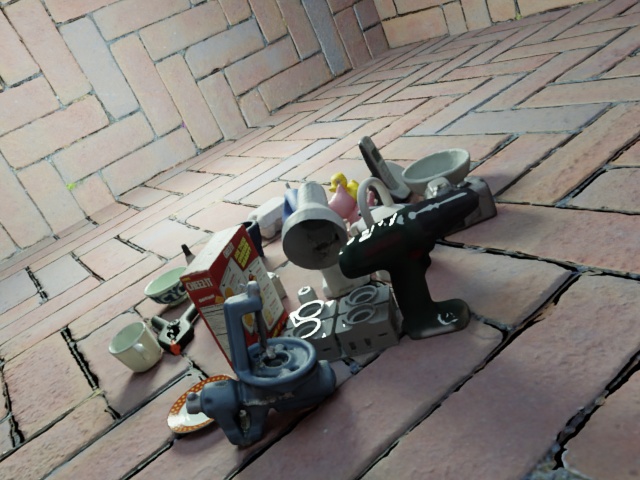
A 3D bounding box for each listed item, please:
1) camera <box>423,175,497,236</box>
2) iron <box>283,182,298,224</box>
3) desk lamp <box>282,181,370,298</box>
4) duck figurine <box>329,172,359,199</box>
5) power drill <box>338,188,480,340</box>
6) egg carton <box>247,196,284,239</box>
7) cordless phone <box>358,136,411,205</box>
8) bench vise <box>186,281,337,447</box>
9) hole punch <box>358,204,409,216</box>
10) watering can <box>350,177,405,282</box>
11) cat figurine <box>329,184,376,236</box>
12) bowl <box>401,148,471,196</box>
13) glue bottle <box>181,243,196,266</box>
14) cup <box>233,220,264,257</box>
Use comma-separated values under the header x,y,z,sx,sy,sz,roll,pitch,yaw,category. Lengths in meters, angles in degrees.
x,y,z,sx,sy,sz,roll,pitch,yaw,category
0.271,-0.089,1.188,0.143,0.101,0.136,-22,22,6,camera
-0.038,-0.050,1.362,0.118,0.142,0.258,-26,22,-2,iron
0.010,0.004,1.096,0.117,0.214,0.203,-20,23,11,desk lamp
0.062,-0.141,1.539,0.077,0.086,0.105,0,33,45,duck figurine
0.153,0.041,0.872,0.229,0.209,0.075,-17,24,18,power drill
-0.128,-0.066,1.586,0.150,0.069,0.107,-38,26,-30,egg carton
0.157,-0.184,1.404,0.094,0.185,0.148,-13,25,27,cordless phone
-0.100,0.179,0.810,0.208,0.220,0.121,-33,24,-19,bench vise
0.150,-0.052,1.240,0.108,0.091,0.101,-2,31,43,hole punch
0.129,-0.030,1.076,0.172,0.194,0.101,-16,24,20,watering can
0.076,-0.076,1.335,0.127,0.118,0.067,-15,24,23,cat figurine
0.279,-0.146,1.341,0.167,0.075,0.167,-21,22,9,bowl
-0.258,0.082,1.250,0.037,0.173,0.077,-37,26,-28,glue bottle
-0.176,0.012,1.426,0.092,0.095,0.117,-29,23,-11,cup
